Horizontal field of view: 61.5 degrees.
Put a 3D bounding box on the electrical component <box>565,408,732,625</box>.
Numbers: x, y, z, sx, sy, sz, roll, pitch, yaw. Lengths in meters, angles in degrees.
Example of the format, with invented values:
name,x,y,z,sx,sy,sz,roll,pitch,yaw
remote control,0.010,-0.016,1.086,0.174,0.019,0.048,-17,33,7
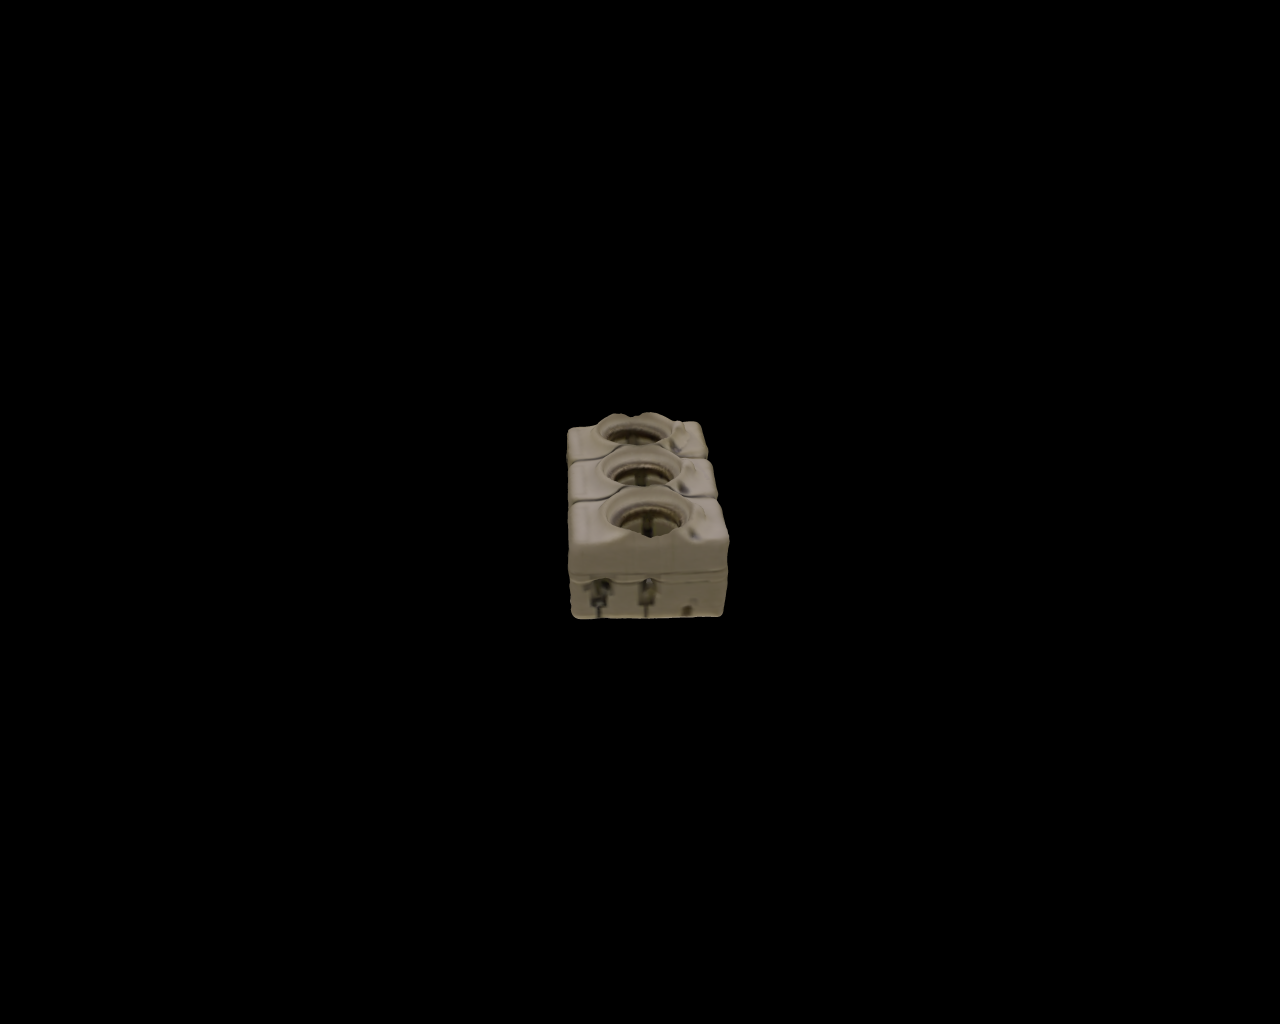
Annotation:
name,x,y,z,sx,sy,sz,roll,pitch,yaw
electrical component,0.001,-0.003,0.650,0.089,0.061,0.150,-2,31,-3
